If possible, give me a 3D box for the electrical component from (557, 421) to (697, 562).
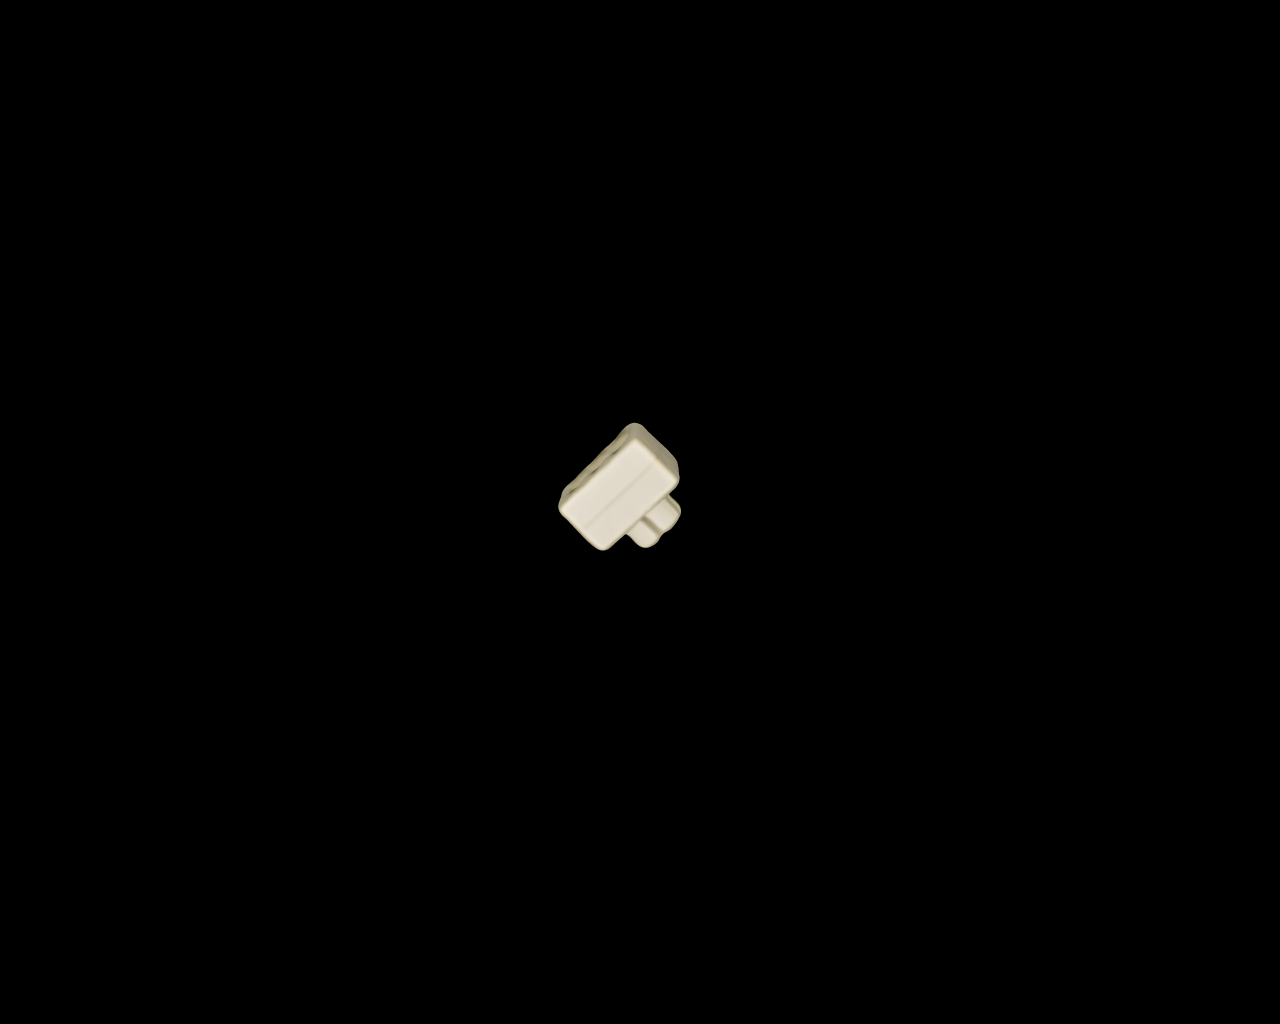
[{"bbox_3d":[0.001,-0.003,0.650,0.065,0.076,0.047,-43,12,11],"label":"electrical component"}]
